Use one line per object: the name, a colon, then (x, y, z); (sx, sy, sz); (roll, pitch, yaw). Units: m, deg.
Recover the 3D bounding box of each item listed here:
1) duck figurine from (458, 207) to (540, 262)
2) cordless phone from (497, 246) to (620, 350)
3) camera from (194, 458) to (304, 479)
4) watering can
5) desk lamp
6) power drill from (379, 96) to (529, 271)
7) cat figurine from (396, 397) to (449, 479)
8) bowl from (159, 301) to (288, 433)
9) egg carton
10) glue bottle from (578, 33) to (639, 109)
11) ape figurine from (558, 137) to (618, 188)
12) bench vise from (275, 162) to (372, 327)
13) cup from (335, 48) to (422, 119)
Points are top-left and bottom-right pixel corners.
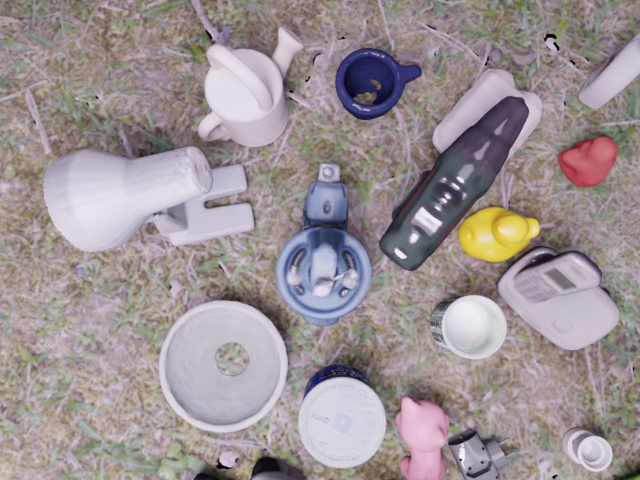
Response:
duck figurine: (0.245, -0.011, 0.777); (0.104, 0.086, 0.077); (-5, 84, 0)
cordless phone: (0.317, 0.072, 0.719); (0.147, 0.185, 0.094); (39, 86, 4)
camera: (-0.107, 0.347, 0.732); (0.137, 0.101, 0.143); (29, 85, 3)
watering can: (-0.093, -0.201, 0.741); (0.101, 0.194, 0.173); (22, 85, 3)
desk lamp: (-0.200, -0.057, 0.717); (0.203, 0.213, 0.118); (-12, 84, -1)
power drill: (0.156, -0.061, 0.720); (0.075, 0.208, 0.230); (37, 85, 4)
cat figurine: (0.136, 0.258, 0.733); (0.067, 0.118, 0.128); (-8, 84, -1)
bowl: (-0.123, 0.164, 0.764); (0.167, 0.075, 0.167); (0, 84, 0)
egg carton: (0.235, -0.161, 0.800); (0.107, 0.069, 0.150); (40, 85, 4)
glue bottle: (0.407, -0.236, 0.756); (0.037, 0.173, 0.078); (33, 85, 4)
ape figurine: (0.374, -0.114, 0.785); (0.078, 0.092, 0.076); (4, 84, 1)
bench vise: (-0.005, 0.005, 0.707); (0.121, 0.219, 0.207); (-15, 84, -1)
cup: (0.078, -0.208, 0.792); (0.118, 0.095, 0.092); (-16, 84, -2)
